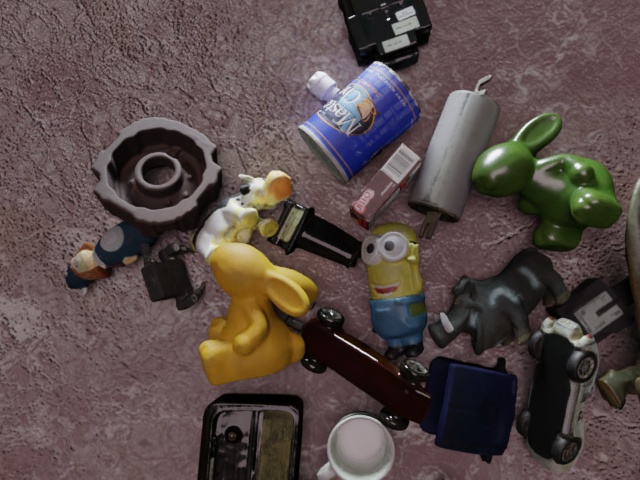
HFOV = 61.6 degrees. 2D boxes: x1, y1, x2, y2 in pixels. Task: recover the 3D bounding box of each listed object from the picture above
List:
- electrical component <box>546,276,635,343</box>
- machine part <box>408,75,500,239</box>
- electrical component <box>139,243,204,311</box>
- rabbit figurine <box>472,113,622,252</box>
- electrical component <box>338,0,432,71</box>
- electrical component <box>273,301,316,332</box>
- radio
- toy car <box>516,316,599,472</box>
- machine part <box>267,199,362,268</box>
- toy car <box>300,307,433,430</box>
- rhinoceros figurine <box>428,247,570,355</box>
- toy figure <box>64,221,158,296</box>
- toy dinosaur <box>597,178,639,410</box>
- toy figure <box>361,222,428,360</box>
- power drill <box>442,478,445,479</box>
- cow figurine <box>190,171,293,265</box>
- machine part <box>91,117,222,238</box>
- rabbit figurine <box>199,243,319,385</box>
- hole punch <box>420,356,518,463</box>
[{"bbox_3d":[0.376,0.086,0.718,0.119,0.047,0.075,-40,82,0],"label":"electrical component"},{"bbox_3d":[0.185,-0.114,0.745,0.079,0.079,0.243,20,85,7],"label":"machine part"},{"bbox_3d":[-0.209,0.050,0.770,0.045,0.078,0.102,-25,75,26],"label":"electrical component"},{"bbox_3d":[0.285,-0.087,0.699,0.170,0.121,0.159,18,68,-8],"label":"rabbit figurine"},{"bbox_3d":[0.096,-0.316,0.785,0.115,0.058,0.134,-17,83,5],"label":"electrical component"},{"bbox_3d":[-0.057,0.088,0.771,0.094,0.021,0.063,27,88,5],"label":"electrical component"},{"bbox_3d":[-0.096,0.325,0.721,0.131,0.073,0.229,4,83,5],"label":"radio"},{"bbox_3d":[0.297,0.193,0.672,0.056,0.074,0.201,-6,108,-26],"label":"toy car"},{"bbox_3d":[-0.002,-0.002,0.770,0.139,0.039,0.084,22,78,9],"label":"machine part"},{"bbox_3d":[0.058,0.165,0.706,0.202,0.053,0.089,26,105,31],"label":"toy car"},{"bbox_3d":[0.235,0.087,0.718,0.190,0.073,0.112,-37,83,0],"label":"rhinoceros figurine"},{"bbox_3d":[-0.314,0.020,0.787,0.154,0.057,0.064,-32,37,1],"label":"toy figure"},{"bbox_3d":[0.451,0.153,0.660,0.198,0.105,0.471,-29,98,-15],"label":"toy dinosaur"},{"bbox_3d":[0.102,0.067,0.731,0.082,0.089,0.180,-10,91,7],"label":"toy figure"},{"bbox_3d":[0.083,0.382,0.675,0.207,0.086,0.231,-23,99,-7],"label":"power drill"},{"bbox_3d":[-0.112,-0.036,0.766,0.167,0.068,0.098,-51,47,-3],"label":"cow figurine"},{"bbox_3d":[-0.228,-0.090,0.767,0.179,0.056,0.179,2,65,-5],"label":"machine part"},{"bbox_3d":[-0.087,0.086,0.696,0.162,0.122,0.173,-9,98,13],"label":"rabbit figurine"},{"bbox_3d":[0.199,0.218,0.701,0.116,0.092,0.142,12,81,3],"label":"hole punch"}]
